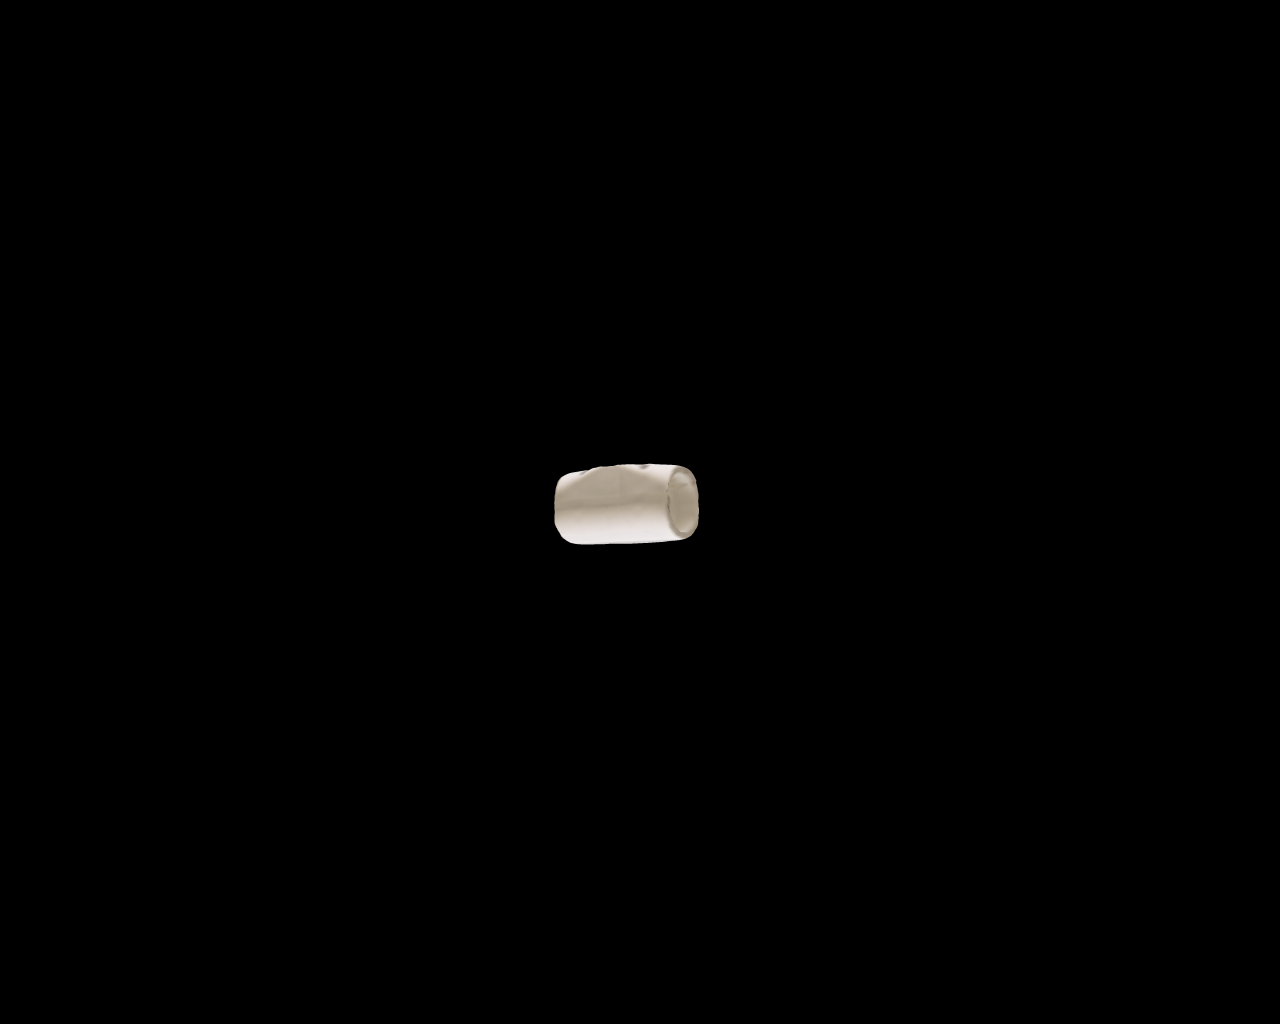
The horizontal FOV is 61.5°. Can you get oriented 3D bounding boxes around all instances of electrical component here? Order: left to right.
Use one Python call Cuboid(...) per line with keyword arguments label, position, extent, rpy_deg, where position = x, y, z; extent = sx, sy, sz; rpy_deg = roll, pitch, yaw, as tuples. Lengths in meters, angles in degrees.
Cuboid(label="electrical component", position=(0.001, -0.003, 0.650), extent=(0.077, 0.044, 0.079), rpy_deg=(-4, -7, 29))
